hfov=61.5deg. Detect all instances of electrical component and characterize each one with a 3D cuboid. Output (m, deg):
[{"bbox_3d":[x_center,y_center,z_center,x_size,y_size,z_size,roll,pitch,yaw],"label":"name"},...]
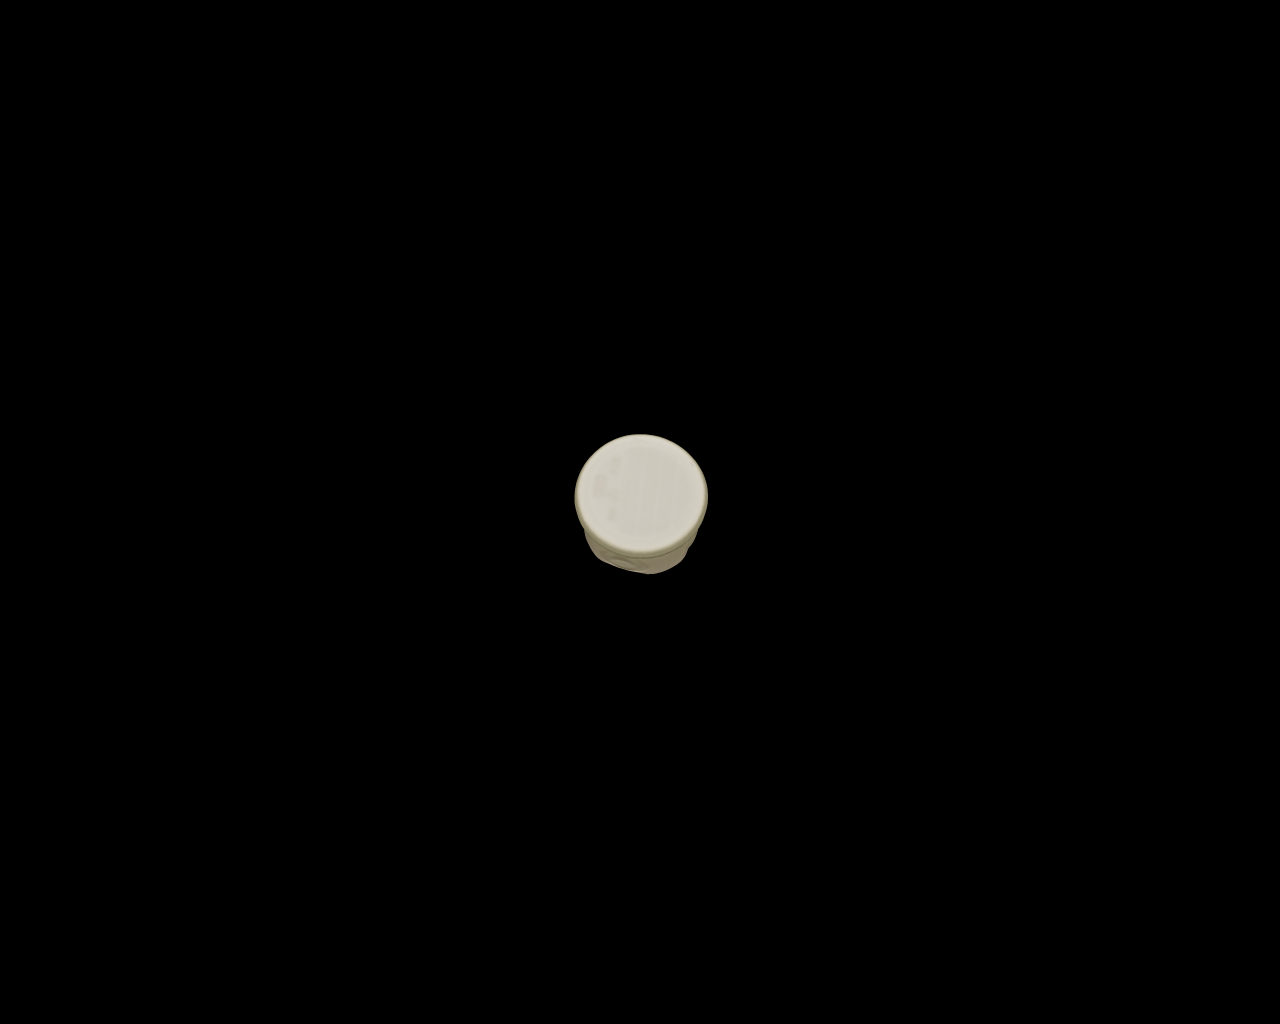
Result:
[{"bbox_3d":[0.001,-0.003,0.650,0.080,0.080,0.051,0,-23,0],"label":"electrical component"}]
